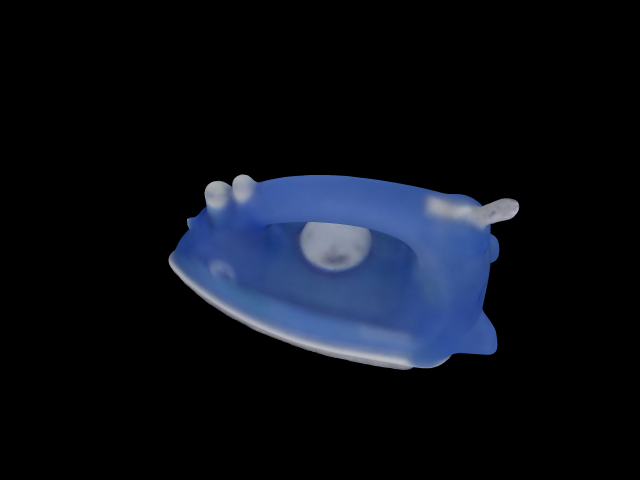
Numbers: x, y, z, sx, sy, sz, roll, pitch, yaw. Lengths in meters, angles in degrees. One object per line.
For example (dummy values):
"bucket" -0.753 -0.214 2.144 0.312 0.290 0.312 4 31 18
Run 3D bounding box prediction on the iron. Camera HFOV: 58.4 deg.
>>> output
"iron" 0.004 0.001 0.400 0.258 0.141 0.118 8 56 5
